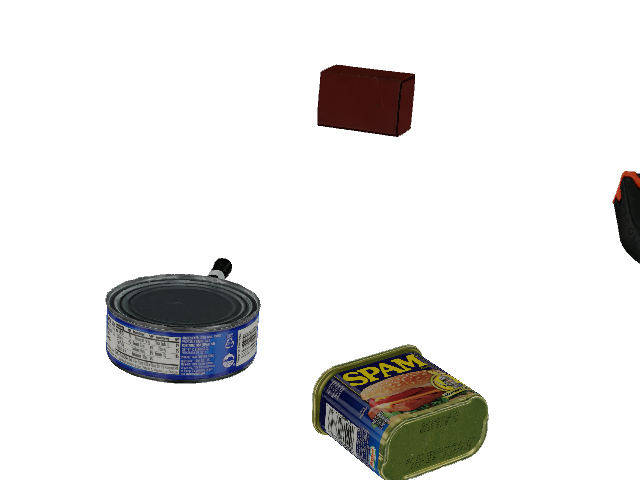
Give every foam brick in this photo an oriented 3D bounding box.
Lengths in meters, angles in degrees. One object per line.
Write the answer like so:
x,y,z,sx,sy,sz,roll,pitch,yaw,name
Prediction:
0.041,-0.127,0.968,0.078,0.051,0.053,10,18,17,foam brick

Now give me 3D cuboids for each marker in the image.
-0.109,0.049,1.033,0.020,0.020,0.121,0,24,12,marker

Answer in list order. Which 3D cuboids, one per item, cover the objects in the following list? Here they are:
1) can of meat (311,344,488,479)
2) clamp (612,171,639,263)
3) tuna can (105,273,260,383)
0.059,0.125,0.774,0.101,0.057,0.084,-12,26,-32,can of meat
0.264,0.013,0.705,0.120,0.039,0.171,-5,45,-24,clamp
-0.077,0.048,0.598,0.086,0.034,0.086,4,17,-1,tuna can
